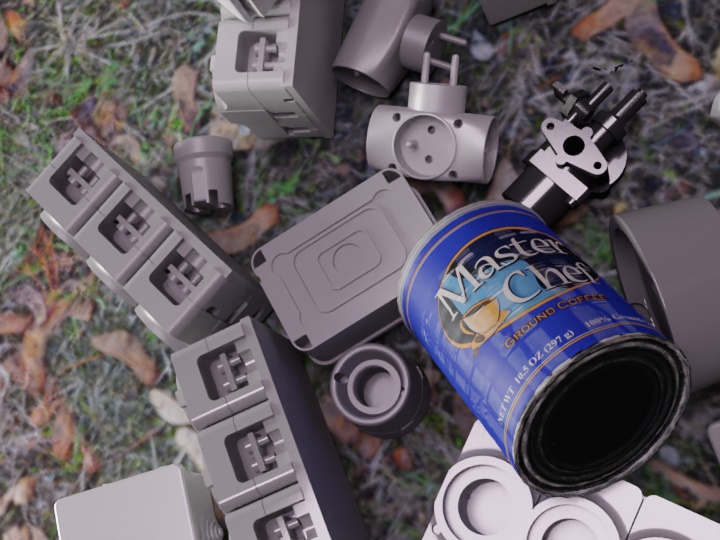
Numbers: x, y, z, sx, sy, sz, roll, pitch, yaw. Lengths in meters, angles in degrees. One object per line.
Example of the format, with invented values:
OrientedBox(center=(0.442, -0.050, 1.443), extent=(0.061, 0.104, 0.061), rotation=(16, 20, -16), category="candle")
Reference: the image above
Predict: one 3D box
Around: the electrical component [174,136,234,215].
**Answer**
OrientedBox(center=(-0.105, -0.064, 0.732), extent=(0.040, 0.040, 0.046), rotation=(-9, 79, 13), category="electrical component")

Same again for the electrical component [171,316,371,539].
OrientedBox(center=(-0.054, 0.115, 0.642), extent=(0.062, 0.089, 0.150), rotation=(-25, 70, 8), category="electrical component")

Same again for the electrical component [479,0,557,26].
OrientedBox(center=(0.083, -0.232, 0.688), extent=(0.056, 0.109, 0.108), rotation=(-20, 71, 13), category="electrical component")

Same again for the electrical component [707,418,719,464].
OrientedBox(center=(0.243, 0.105, 0.565), extent=(0.100, 0.048, 0.099), rotation=(-22, 86, 24), category="electrical component")

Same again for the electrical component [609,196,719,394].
OrientedBox(center=(0.186, 0.011, 0.597), extent=(0.060, 0.108, 0.108), rotation=(-19, 71, 4), category="electrical component")

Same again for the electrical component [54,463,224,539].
OrientedBox(center=(-0.133, 0.176, 0.670), extent=(0.100, 0.048, 0.099), rotation=(-18, 71, 10), category="electrical component")

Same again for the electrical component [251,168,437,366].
OrientedBox(center=(0.000, 0.000, 0.676), extent=(0.113, 0.057, 0.078), rotation=(-32, 70, 6), category="electrical component")

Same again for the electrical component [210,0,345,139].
OrientedBox(center=(-0.054, -0.173, 0.720), extent=(0.062, 0.089, 0.150), rotation=(0, 76, 16), category="electrical component")

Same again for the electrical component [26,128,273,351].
OrientedBox(center=(-0.136, -0.011, 0.699), extent=(0.150, 0.089, 0.061), rotation=(41, 89, 21), category="electrical component")

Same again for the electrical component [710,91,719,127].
OrientedBox(center=(0.242, -0.110, 0.645), extent=(0.043, 0.043, 0.062), rotation=(29, 84, 20), category="electrical component")

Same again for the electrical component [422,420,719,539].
OrientedBox(center=(0.118, 0.155, 0.598), extent=(0.150, 0.062, 0.089), rotation=(23, 83, 20), category="electrical component")

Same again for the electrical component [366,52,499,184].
OrientedBox(center=(0.048, -0.098, 0.687), extent=(0.077, 0.044, 0.079), rotation=(9, 103, 18), category="electrical component")

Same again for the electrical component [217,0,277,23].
OrientedBox(center=(-0.061, -0.207, 0.647), extent=(0.061, 0.062, 0.096), rotation=(42, 90, 21), category="electrical component")

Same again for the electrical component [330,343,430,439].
OrientedBox(center=(0.011, 0.073, 0.658), extent=(0.055, 0.047, 0.055), rotation=(-4, 74, 15), category="electrical component")

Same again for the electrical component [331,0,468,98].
OrientedBox(center=(0.032, -0.153, 0.715), extent=(0.079, 0.044, 0.077), rotation=(22, 82, 20), category="electrical component")
